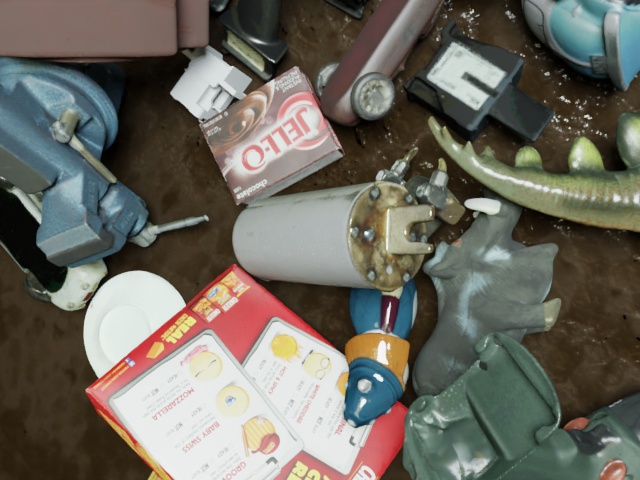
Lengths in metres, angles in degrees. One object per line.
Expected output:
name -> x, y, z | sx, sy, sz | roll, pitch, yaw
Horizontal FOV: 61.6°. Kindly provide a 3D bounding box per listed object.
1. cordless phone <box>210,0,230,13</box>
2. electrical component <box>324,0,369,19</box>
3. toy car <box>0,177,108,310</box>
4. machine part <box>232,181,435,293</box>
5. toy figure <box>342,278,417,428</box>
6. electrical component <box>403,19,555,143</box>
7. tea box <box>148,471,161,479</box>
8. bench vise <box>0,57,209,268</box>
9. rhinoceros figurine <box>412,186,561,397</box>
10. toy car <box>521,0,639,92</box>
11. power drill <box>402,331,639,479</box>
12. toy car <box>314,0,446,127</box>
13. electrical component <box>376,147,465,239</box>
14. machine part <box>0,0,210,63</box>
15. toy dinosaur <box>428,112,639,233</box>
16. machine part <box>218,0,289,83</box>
cordless phone -> -0.058, -0.298, 0.500 | 0.147, 0.088, 0.184 | 36, 107, 37
electrical component -> 0.032, -0.271, 0.453 | 0.058, 0.134, 0.115 | 33, 97, 13
toy car -> -0.311, -0.009, 0.580 | 0.202, 0.056, 0.073 | 43, 105, 15
machine part -> -0.001, -0.001, 0.434 | 0.243, 0.079, 0.079 | -2, 86, 53
toy figure -> 0.048, 0.076, 0.435 | 0.058, 0.064, 0.154 | -4, 52, 17
electrical component -> 0.139, -0.125, 0.458 | 0.119, 0.047, 0.075 | 35, 97, 15
tea box -> -0.118, 0.256, 0.502 | 0.098, 0.068, 0.169 | 35, 96, 14
bench vise -> -0.225, -0.103, 0.516 | 0.129, 0.223, 0.241 | -27, 47, 30
rhinoceros figurine -> 0.136, 0.050, 0.443 | 0.112, 0.073, 0.190 | 20, 95, 27
toy car -> 0.212, -0.203, 0.417 | 0.103, 0.109, 0.161 | 12, 81, 34
power drill -> 0.170, 0.136, 0.373 | 0.232, 0.207, 0.086 | -47, 41, 16
toy car -> 0.070, -0.186, 0.466 | 0.202, 0.053, 0.089 | -55, 30, 3
electrical component -> 0.075, -0.033, 0.448 | 0.078, 0.102, 0.045 | -42, 113, 4
machine part -> -0.204, -0.218, 0.469 | 0.201, 0.201, 0.087 | -6, 123, -20
toy dinosaur -> 0.316, -0.030, 0.372 | 0.472, 0.105, 0.198 | 0, 79, 4
machine part -> -0.057, -0.213, 0.490 | 0.039, 0.138, 0.084 | -35, 69, -32
